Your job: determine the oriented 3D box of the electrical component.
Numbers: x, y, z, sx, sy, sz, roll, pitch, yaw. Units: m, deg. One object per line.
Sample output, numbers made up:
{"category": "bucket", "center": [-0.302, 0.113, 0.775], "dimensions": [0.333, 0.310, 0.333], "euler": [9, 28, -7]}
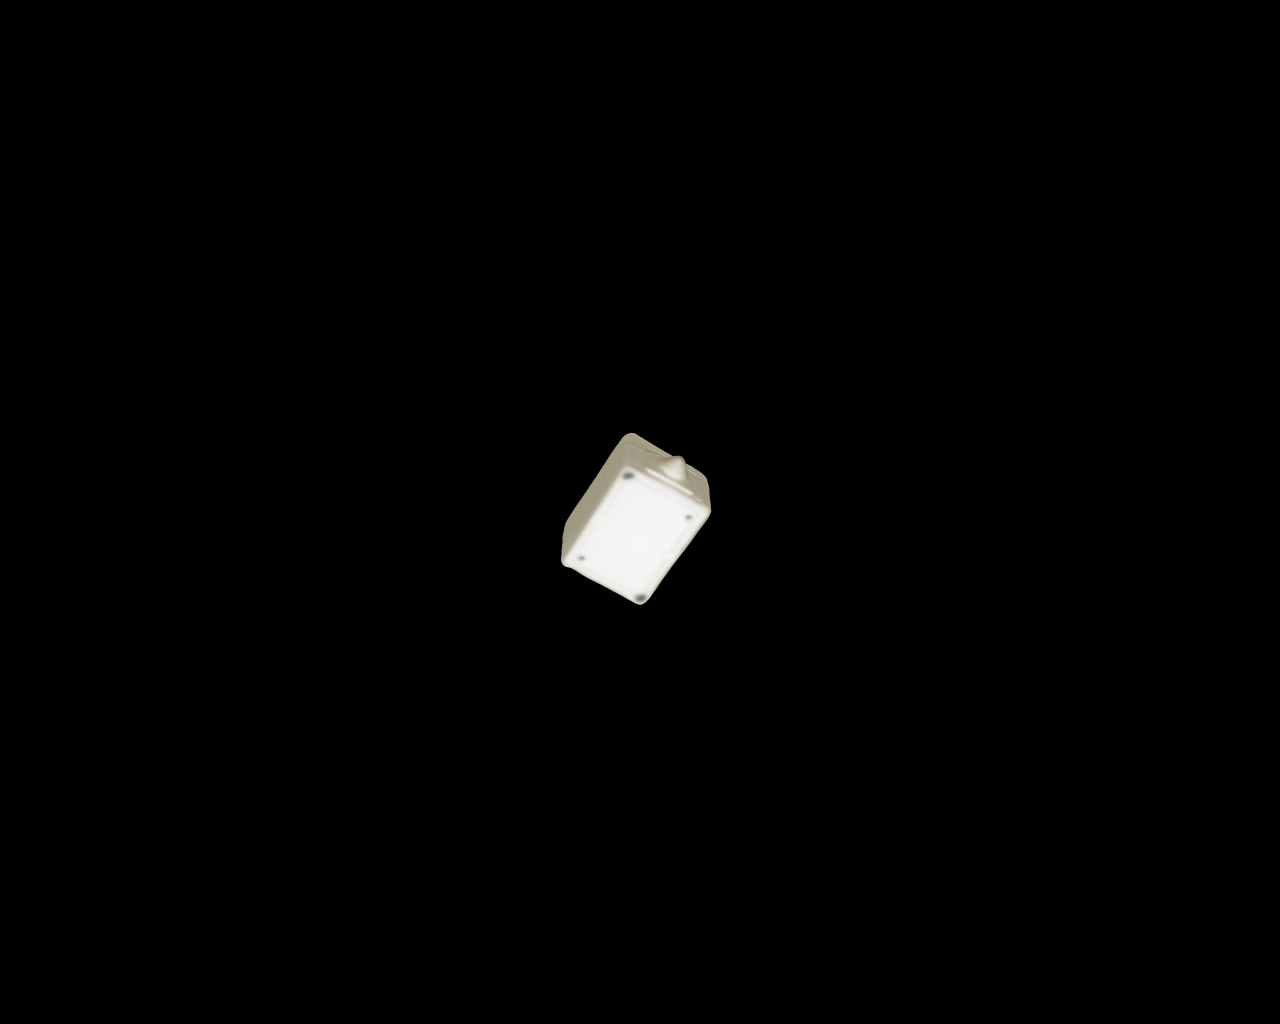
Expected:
{"category": "electrical component", "center": [0.001, -0.003, 0.650], "dimensions": [0.062, 0.096, 0.061], "euler": [29, 24, -14]}
